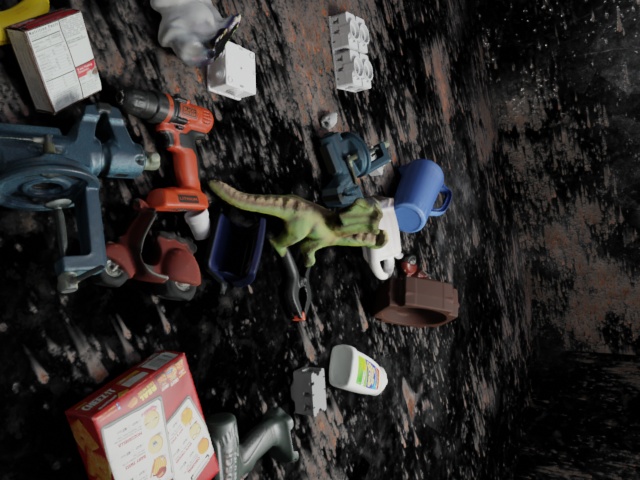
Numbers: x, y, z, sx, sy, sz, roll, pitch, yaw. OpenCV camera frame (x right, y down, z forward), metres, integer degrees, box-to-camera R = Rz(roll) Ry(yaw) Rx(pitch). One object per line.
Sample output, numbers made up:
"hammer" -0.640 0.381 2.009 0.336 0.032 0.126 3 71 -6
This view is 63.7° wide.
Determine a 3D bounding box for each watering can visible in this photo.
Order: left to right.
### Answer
"watering can" 0.172 -0.014 1.419 0.349 0.104 0.224 -20 101 -71

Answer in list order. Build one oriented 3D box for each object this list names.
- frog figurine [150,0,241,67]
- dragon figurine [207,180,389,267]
"frog figurine" -0.229 -0.373 0.862 0.159 0.121 0.140 32 62 -9
"dragon figurine" 0.003 -0.050 1.002 0.406 0.241 0.124 30 52 -51
